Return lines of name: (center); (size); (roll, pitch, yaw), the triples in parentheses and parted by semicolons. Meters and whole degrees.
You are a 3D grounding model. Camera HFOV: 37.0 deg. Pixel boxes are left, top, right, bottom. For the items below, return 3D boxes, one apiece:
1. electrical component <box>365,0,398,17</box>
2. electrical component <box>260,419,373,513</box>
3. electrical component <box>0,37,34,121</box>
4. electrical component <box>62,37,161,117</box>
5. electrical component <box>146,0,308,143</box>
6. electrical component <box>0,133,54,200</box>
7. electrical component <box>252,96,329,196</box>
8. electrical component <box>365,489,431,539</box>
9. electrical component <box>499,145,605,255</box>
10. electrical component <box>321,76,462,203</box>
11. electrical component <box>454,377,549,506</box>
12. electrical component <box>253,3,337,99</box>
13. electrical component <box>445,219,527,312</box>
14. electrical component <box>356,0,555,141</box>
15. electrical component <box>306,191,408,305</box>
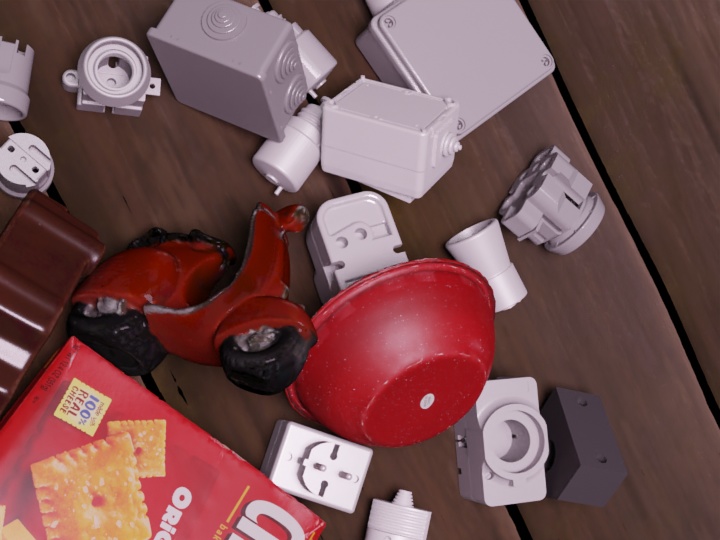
electrical component: (0.012, -0.225, 0.807); (0.045, 0.045, 0.055); (-40, 96, -16)
electrical component: (-0.027, 0.137, 0.745); (0.066, 0.077, 0.047); (21, 79, -14)
electrical component: (-0.241, -0.129, 0.724); (0.040, 0.040, 0.046); (10, 76, -16)
electrical component: (-0.169, -0.131, 0.737); (0.066, 0.055, 0.048); (5, 84, -17)
electrical component: (-0.087, -0.141, 0.734); (0.100, 0.099, 0.048); (23, 72, 14)
electrical component: (-0.225, -0.070, 0.719); (0.040, 0.046, 0.040); (2, 84, -17)
electrical component: (-0.044, -0.093, 0.780); (0.040, 0.040, 0.078); (38, 76, -11)
electrical component: (0.024, 0.199, 0.773); (0.043, 0.043, 0.081); (15, 81, -15)
electrical component: (0.149, -0.049, 0.826); (0.057, 0.058, 0.078); (39, 58, -13)
electrical component: (0.027, -0.090, 0.766); (0.096, 0.061, 0.061); (18, 36, 21)
electrical component: (0.104, 0.125, 0.797); (0.050, 0.056, 0.089); (-3, 86, -17)
electrical component: (-0.052, -0.161, 0.784); (0.040, 0.040, 0.078); (-45, 98, -16)
electrical component: (0.099, -0.001, 0.816); (0.044, 0.044, 0.065); (-31, 99, -17)
electrical component: (0.072, -0.164, 0.814); (0.109, 0.056, 0.108); (-37, 96, -17)
electrical component: (0.000, 0.000, 0.769); (0.054, 0.059, 0.095); (-15, 76, -17)
